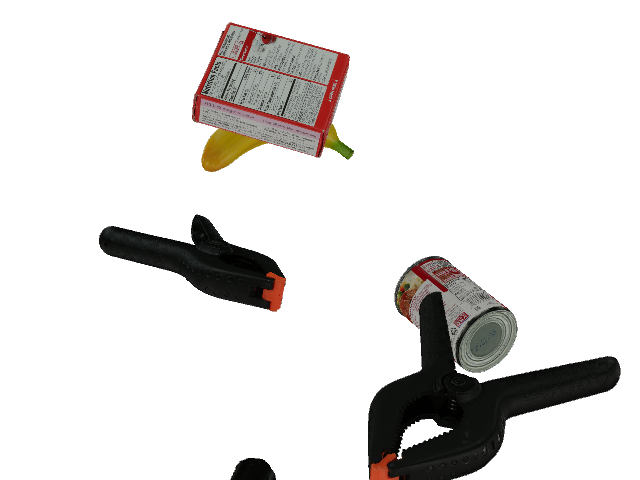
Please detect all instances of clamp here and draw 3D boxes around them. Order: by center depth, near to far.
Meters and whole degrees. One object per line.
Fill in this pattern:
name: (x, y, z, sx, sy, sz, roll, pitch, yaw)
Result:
clamp: (0.092, 0.108, 0.762, 0.165, 0.036, 0.209, 25, 40, 37)
clamp: (-0.090, 0.015, 0.913, 0.172, 0.039, 0.120, 23, 27, 27)

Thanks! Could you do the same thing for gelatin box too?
gelatin box: (-0.032, -0.100, 0.706, 0.089, 0.073, 0.030, 15, -36, 2)

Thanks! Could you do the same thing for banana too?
banana: (-0.051, -0.110, 1.111, 0.197, 0.037, 0.070, -10, 50, -39)

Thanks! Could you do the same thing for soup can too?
soup can: (0.124, 0.066, 0.978, 0.068, 0.068, 0.102, 0, 26, -33)

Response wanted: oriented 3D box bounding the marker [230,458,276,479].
marker: (-0.043, 0.124, 0.420, 0.020, 0.020, 0.121, 0, 24, 18)
